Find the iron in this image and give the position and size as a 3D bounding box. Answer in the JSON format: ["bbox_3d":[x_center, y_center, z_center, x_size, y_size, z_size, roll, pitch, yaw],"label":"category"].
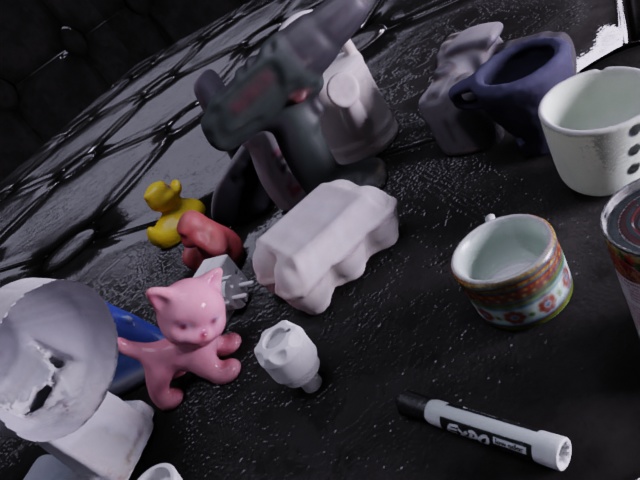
[{"bbox_3d":[-0.284,0.104,0.642,0.257,0.142,0.118,-18,33,27],"label":"iron"}]

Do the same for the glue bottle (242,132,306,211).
[{"bbox_3d":[-0.065,-0.123,0.725,0.037,0.173,0.078,2,45,47],"label":"glue bottle"}]

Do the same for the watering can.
[{"bbox_3d":[0.020,-0.198,0.728,0.101,0.194,0.172,-43,30,-15],"label":"watering can"}]

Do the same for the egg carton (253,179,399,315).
[{"bbox_3d":[0.005,0.002,0.574,0.150,0.070,0.107,-43,30,-15],"label":"egg carton"}]

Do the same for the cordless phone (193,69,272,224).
[{"bbox_3d":[-0.133,-0.129,0.789,0.094,0.185,0.147,-15,34,30],"label":"cordless phone"}]

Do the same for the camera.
[{"bbox_3d":[0.193,-0.178,0.619,0.136,0.101,0.143,-2,42,43],"label":"camera"}]

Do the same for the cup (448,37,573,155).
[{"bbox_3d":[0.191,-0.127,0.552,0.117,0.095,0.092,-10,37,36],"label":"cup"}]

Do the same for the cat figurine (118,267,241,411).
[{"bbox_3d":[-0.133,0.085,0.541,0.127,0.118,0.067,-28,30,11],"label":"cat figurine"}]

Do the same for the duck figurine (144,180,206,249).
[{"bbox_3d":[-0.234,-0.046,0.872,0.077,0.086,0.105,-4,41,42],"label":"duck figurine"}]

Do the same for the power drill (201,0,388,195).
[{"bbox_3d":[-0.009,-0.139,0.655,0.229,0.209,0.075,-25,31,16],"label":"power drill"}]

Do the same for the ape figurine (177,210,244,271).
[{"bbox_3d":[-0.139,0.003,0.696,0.076,0.092,0.077,-46,31,-20],"label":"ape figurine"}]

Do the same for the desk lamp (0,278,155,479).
[{"bbox_3d":[-0.242,0.131,0.485,0.202,0.214,0.118,-14,35,32],"label":"desk lamp"}]
